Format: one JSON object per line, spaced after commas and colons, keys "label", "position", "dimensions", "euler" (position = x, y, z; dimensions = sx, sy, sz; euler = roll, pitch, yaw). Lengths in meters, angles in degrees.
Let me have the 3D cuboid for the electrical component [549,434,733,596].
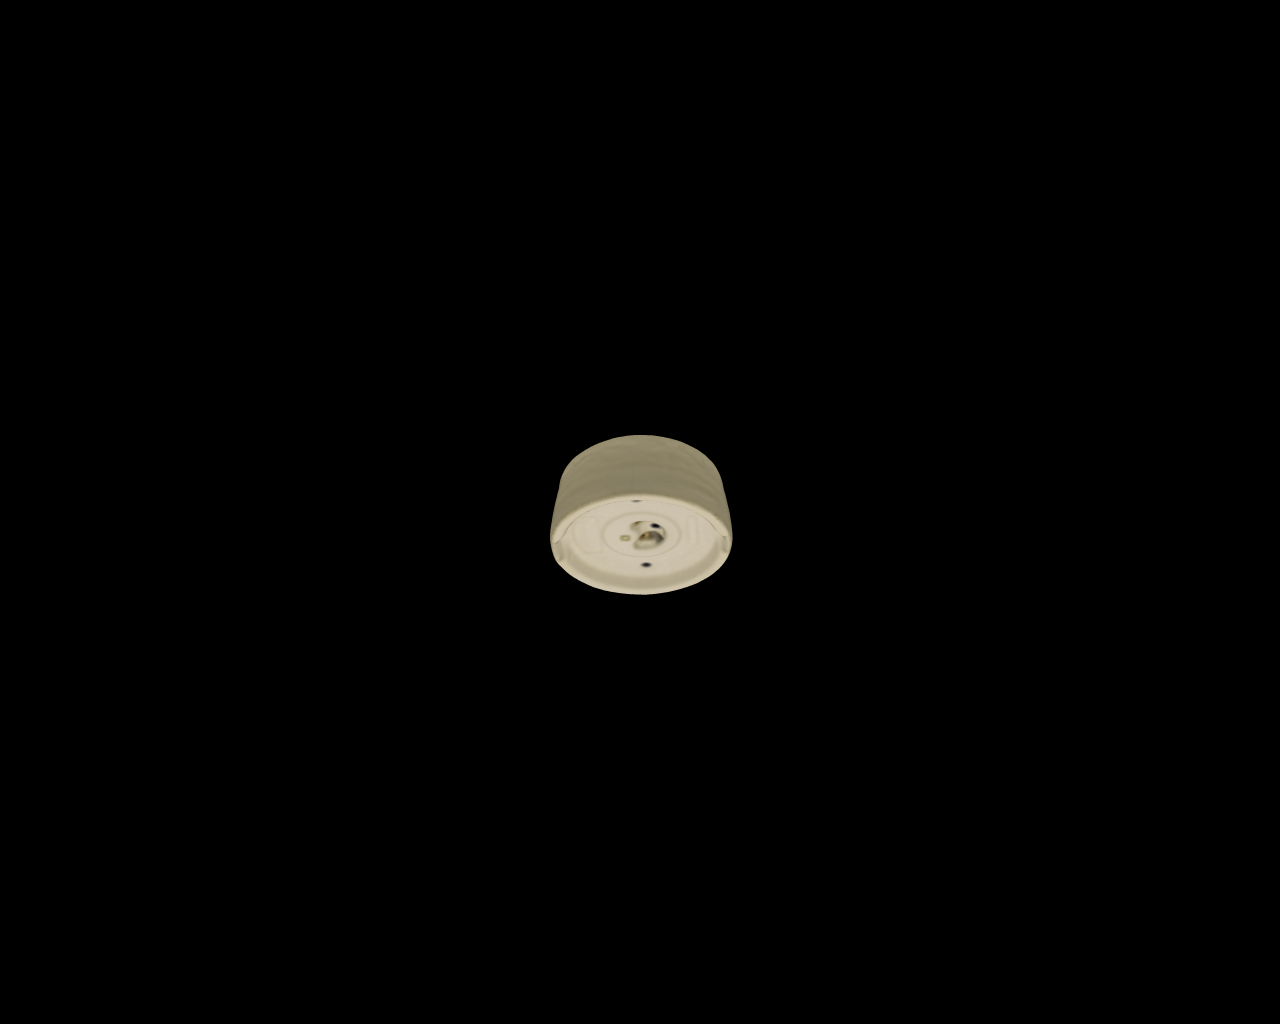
{"label": "electrical component", "position": [0.001, -0.003, 0.650], "dimensions": [0.108, 0.060, 0.108], "euler": [0, -36, 0]}
